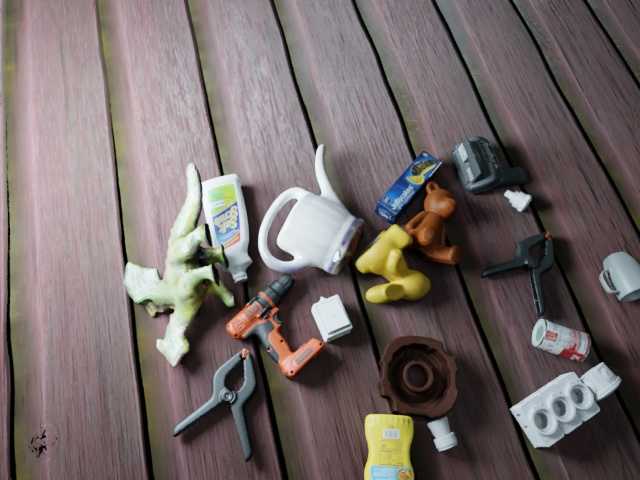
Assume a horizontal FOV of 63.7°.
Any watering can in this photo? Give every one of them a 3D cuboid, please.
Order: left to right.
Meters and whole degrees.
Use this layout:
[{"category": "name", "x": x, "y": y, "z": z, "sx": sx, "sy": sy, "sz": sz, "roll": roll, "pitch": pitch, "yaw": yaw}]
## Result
[{"category": "watering can", "x": 0.004, "y": -0.061, "z": 1.207, "sx": 0.225, "sy": 0.353, "sz": 0.102, "roll": 27, "pitch": -24, "yaw": 6}]

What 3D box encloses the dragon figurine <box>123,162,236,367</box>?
[{"category": "dragon figurine", "x": -0.320, "y": 0.058, "z": 1.102, "sx": 0.242, "sy": 0.415, "sz": 0.121, "roll": -18, "pitch": -14, "yaw": 10}]
